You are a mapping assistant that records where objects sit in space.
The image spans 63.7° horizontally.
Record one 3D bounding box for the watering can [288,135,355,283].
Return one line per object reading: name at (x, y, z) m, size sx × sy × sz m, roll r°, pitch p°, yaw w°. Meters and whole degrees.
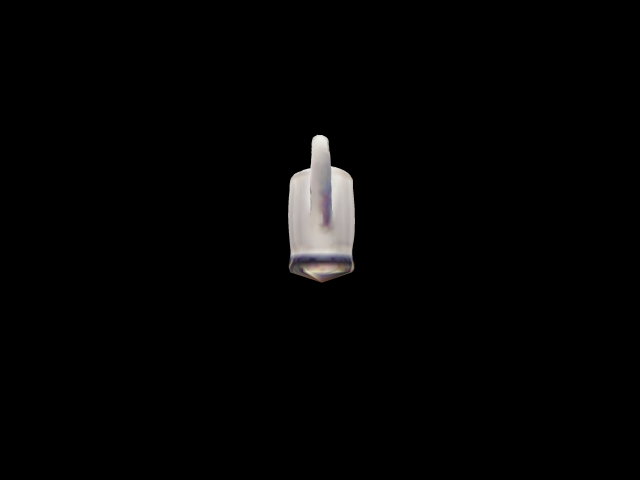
watering can at (0.003, -0.043, 0.850) m, size 0.104 × 0.226 × 0.346 m, roll 0°, pitch -5°, yaw 0°
